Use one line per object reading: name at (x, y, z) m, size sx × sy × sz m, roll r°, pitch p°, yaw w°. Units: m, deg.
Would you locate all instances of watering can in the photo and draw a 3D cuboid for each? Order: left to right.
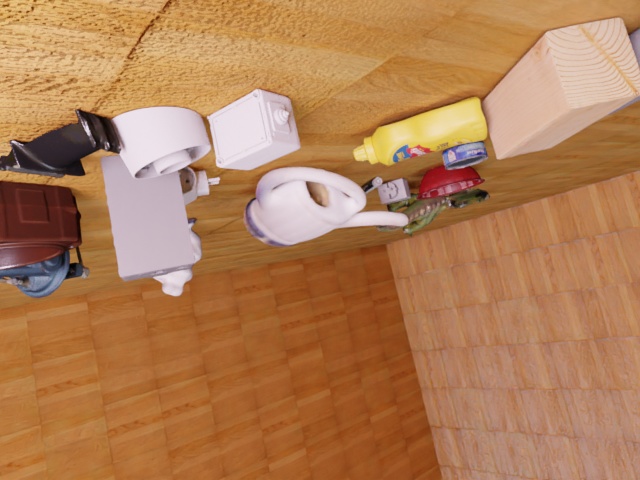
watering can at (0.003, -0.051, 1.003) m, size 0.222 × 0.106 × 0.345 m, roll -24°, pitch 149°, yaw 37°

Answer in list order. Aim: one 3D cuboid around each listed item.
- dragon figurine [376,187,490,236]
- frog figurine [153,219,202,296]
dragon figurine at (0.310, -0.093, 1.329) m, size 0.241 × 0.122 × 0.415 m, roll -19°, pitch -174°, yaw 27°
frog figurine at (-0.322, 0.044, 1.132) m, size 0.121 × 0.160 × 0.138 m, roll -17°, pitch 172°, yaw 43°
